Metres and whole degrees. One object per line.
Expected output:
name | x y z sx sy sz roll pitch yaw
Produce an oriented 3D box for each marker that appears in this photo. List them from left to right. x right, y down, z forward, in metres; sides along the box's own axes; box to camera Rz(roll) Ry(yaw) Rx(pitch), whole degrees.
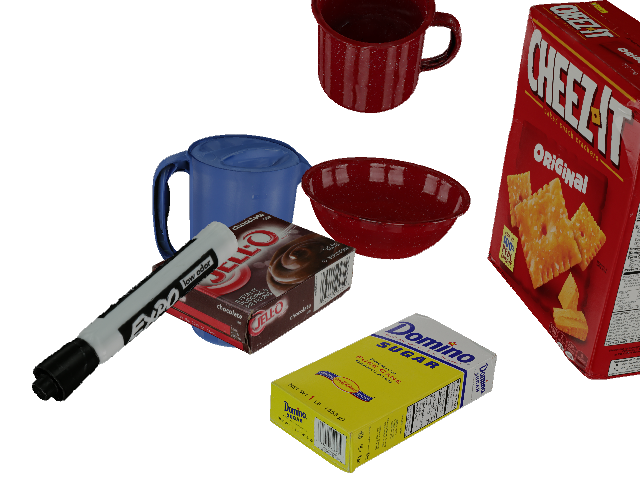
marker | -0.082 0.031 0.480 0.020 0.020 0.120 0 32 44

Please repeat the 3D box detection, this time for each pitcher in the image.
pitcher | -0.108 0.001 1.283 0.149 0.243 0.144 20 27 29

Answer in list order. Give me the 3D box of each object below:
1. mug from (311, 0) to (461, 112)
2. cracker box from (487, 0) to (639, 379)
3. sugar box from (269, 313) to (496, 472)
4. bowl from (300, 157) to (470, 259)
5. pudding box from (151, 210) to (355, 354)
mug | 0.051 -0.155 0.831 0.117 0.093 0.081 -2 -35 -2
cracker box | 0.190 -0.036 0.741 0.072 0.214 0.164 -7 34 -16
sugar box | 0.054 0.119 0.877 0.175 0.048 0.093 -24 38 -38
bowl | 0.059 -0.026 1.019 0.162 0.055 0.162 5 26 -3
pudding box | -0.044 0.025 0.730 0.090 0.039 0.113 23 33 32
